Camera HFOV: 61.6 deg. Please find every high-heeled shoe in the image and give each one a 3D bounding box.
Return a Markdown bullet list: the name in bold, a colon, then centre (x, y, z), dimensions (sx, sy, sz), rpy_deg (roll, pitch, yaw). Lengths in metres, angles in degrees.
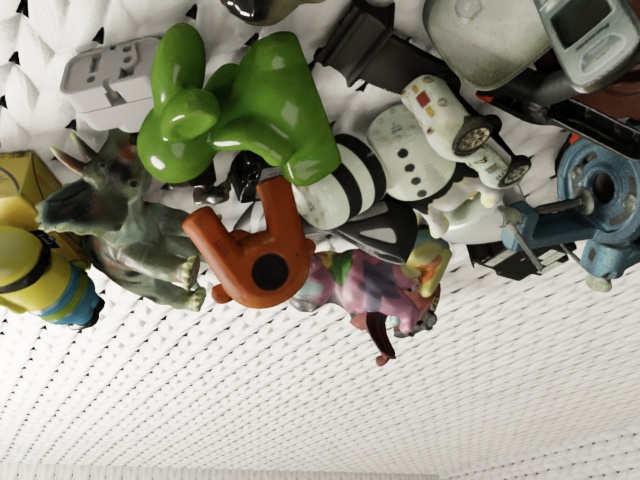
- **high-heeled shoe**: centre (-0.001, -0.002, 0.660), dimensions (0.249, 0.145, 0.086), rpy_deg (-22, 144, 22)

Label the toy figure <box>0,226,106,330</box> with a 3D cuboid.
- **toy figure**: centre (-0.325, 0.046, 0.630), dimensions (0.089, 0.082, 0.180), rpy_deg (-26, 140, 10)

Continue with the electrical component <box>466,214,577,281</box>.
- **electrical component**: centre (0.306, 0.009, 0.802), dimensions (0.134, 0.058, 0.115), rpy_deg (15, 145, -29)

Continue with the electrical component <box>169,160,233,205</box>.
- **electrical component**: centre (-0.124, -0.086, 0.559), dimensions (0.045, 0.102, 0.078), rpy_deg (-5, -177, 13)

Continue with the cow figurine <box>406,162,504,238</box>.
- **cow figurine**: centre (0.129, -0.054, 0.667), dimensions (0.167, 0.068, 0.098), rpy_deg (-33, 133, 33)

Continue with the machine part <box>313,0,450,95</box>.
- **machine part**: centre (0.071, -0.168, 0.504), dimensions (0.139, 0.039, 0.084), rpy_deg (17, 137, -28)

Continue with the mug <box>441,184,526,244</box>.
- **mug**: centre (0.215, -0.031, 0.715), dimensions (0.107, 0.081, 0.109), rpy_deg (-15, 154, 37)

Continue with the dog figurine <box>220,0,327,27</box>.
- **dog figurine**: centre (0.011, -0.185, 0.351), dimensions (0.190, 0.172, 0.121), rpy_deg (-34, 127, 28)

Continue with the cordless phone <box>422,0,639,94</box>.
- **cordless phone**: centre (0.156, -0.153, 0.397), dimensions (0.088, 0.184, 0.146), rpy_deg (20, 140, -28)

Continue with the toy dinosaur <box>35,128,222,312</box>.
- **toy dinosaur**: centre (-0.231, 0.008, 0.685), dimensions (0.192, 0.131, 0.404), rpy_deg (21, 153, -4)

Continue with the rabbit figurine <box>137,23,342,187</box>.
- **rabbit figurine**: centre (-0.082, -0.099, 0.463), dimensions (0.170, 0.121, 0.159), rpy_deg (-23, 163, 3)

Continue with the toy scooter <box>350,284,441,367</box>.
- **toy scooter**: centre (0.129, 0.137, 0.912), dimensions (0.184, 0.135, 0.075), rpy_deg (-28, 140, 31)

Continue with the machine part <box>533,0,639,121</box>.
- **machine part**: centre (0.295, -0.180, 0.497), dimensions (0.179, 0.056, 0.179), rpy_deg (-2, 148, -1)

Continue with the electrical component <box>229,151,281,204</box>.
- **electrical component**: centre (-0.065, -0.073, 0.614), dimensions (0.075, 0.048, 0.119), rpy_deg (-9, 150, -27)

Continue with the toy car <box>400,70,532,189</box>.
- **toy car**: centre (0.148, -0.101, 0.526), dimensions (0.056, 0.073, 0.201), rpy_deg (-38, 150, 25)

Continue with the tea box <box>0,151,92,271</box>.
- **tea box**: centre (-0.355, -0.025, 0.650), dimensions (0.098, 0.068, 0.169), rpy_deg (-6, 147, 4)

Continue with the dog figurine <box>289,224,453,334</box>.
- **dog figurine**: centre (0.053, 0.034, 0.767), dimensions (0.219, 0.191, 0.108), rpy_deg (27, -177, -7)

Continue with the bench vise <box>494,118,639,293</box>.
- **bench vise**: centre (0.294, -0.025, 0.602), dimensions (0.241, 0.129, 0.223), rpy_deg (-11, 136, -18)

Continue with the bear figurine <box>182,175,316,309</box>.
- **bear figurine**: centre (-0.077, 0.013, 0.600), dimensions (0.120, 0.131, 0.196), rpy_deg (-26, -172, -12)
